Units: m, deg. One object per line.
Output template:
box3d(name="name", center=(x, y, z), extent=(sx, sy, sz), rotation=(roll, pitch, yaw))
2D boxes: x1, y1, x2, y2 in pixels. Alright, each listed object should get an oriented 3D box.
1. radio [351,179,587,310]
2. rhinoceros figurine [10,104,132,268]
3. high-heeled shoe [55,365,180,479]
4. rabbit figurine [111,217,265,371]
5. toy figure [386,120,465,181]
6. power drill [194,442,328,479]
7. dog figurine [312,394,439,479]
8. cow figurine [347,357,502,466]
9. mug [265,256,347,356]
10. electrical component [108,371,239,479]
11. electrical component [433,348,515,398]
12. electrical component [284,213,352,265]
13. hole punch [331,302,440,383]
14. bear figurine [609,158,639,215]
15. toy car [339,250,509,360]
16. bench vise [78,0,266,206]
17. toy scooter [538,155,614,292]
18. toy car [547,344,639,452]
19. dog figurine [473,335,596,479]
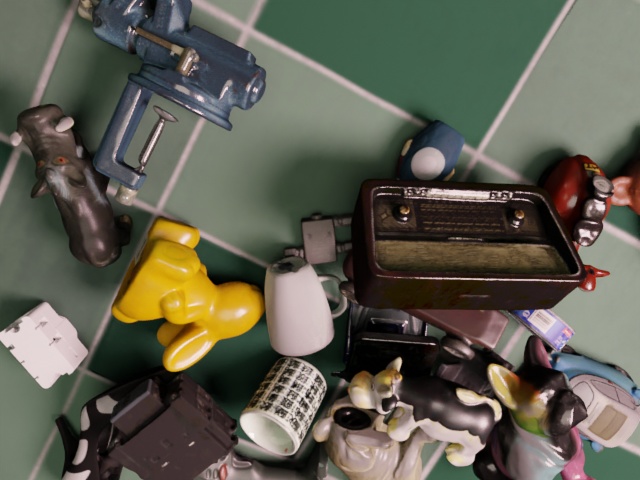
box3d(name="radio", center=(0.149, 0.004, 0.580), extent=(0.230, 0.131, 0.073), rotation=(2, 144, -10))
box3d(name="rhinoceros figurine", center=(-0.283, -0.059, 0.613), extent=(0.073, 0.112, 0.190), rotation=(-11, 113, 4))
box3d(name="high-heeled shoe", center=(-0.255, 0.265, 0.705), extent=(0.249, 0.086, 0.145), rotation=(-29, 88, 22))
box3d(name="rabbit figurine", center=(-0.152, 0.077, 0.653), extent=(0.173, 0.122, 0.162), rotation=(22, 97, -27))
box3d(name="toy figure", center=(0.111, -0.070, 0.650), extent=(0.064, 0.057, 0.154), rotation=(42, 105, 28))
box3d(name="power drill", center=(-0.091, 0.307, 0.733), extent=(0.207, 0.086, 0.231), rotation=(0, 104, -6))
box3d(name="dog figurine", center=(0.065, 0.312, 0.717), extent=(0.172, 0.121, 0.190), rotation=(7, 106, -3))
box3d(name="cow figurine", center=(0.119, 0.190, 0.631), extent=(0.167, 0.068, 0.098), rotation=(23, 132, 3))
box3d(name="mug", center=(-0.019, 0.074, 0.665), extent=(0.109, 0.081, 0.107), rotation=(-18, 116, -14))
box3d(name="electrical component", center=(-0.182, 0.229, 0.646), extent=(0.115, 0.058, 0.134), rotation=(-41, 112, 2))
box3d(name="electrical component", center=(0.194, 0.179, 0.691), extent=(0.119, 0.048, 0.074), rotation=(16, 107, -51))
box3d(name="electrical component", center=(-0.001, -0.002, 0.681), extent=(0.094, 0.021, 0.063), rotation=(-7, 105, 1))
box3d(name="hole punch", center=(0.088, 0.129, 0.696), extent=(0.142, 0.092, 0.115), rotation=(3, 133, -5))
box3d(name="bear figurine", center=(0.450, -0.028, 0.635), extent=(0.120, 0.132, 0.195), rotation=(-45, 108, 3))
box3d(name="toy car", center=(0.118, 0.065, 0.636), extent=(0.202, 0.053, 0.089), rotation=(26, 71, 20))
box3d(name="bench vise", center=(-0.187, -0.159, 0.584), extent=(0.223, 0.129, 0.240), rotation=(26, 96, -9))
box3d(name="toy scooter", center=(0.297, -0.006, 0.630), extent=(0.075, 0.135, 0.183), rotation=(12, 103, -3))
box3d(name="toy car", center=(0.361, 0.214, 0.709), extent=(0.161, 0.103, 0.109), rotation=(31, 101, -11))
box3d(name="dog figurine", center=(0.253, 0.227, 0.674), extent=(0.108, 0.192, 0.219), rotation=(-24, 102, -21))
